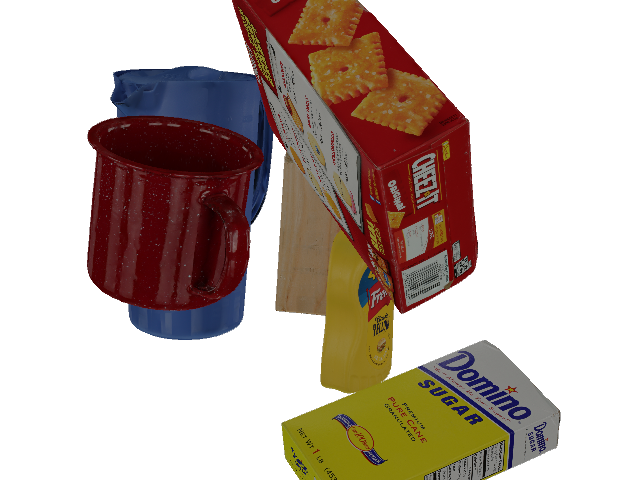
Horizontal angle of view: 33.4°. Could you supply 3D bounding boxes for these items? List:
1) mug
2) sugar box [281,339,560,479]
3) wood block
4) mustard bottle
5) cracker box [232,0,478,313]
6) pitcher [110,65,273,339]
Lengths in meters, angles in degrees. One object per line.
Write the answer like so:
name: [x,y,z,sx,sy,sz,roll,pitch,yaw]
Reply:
mug: [-0.075,-0.010,0.569,0.093,0.081,0.117,-10,30,-40]
sugar box: [0.071,0.137,0.756,0.176,0.048,0.093,-22,40,-18]
wood block: [-0.006,-0.017,1.370,0.090,0.206,0.090,5,25,1]
mustard bottle: [0.041,0.047,1.047,0.058,0.192,0.096,12,17,31]
cracker box: [0.023,-0.081,0.728,0.072,0.214,0.164,-27,-36,-9]
pitcher: [-0.115,-0.039,0.991,0.149,0.243,0.145,1,14,-7]
